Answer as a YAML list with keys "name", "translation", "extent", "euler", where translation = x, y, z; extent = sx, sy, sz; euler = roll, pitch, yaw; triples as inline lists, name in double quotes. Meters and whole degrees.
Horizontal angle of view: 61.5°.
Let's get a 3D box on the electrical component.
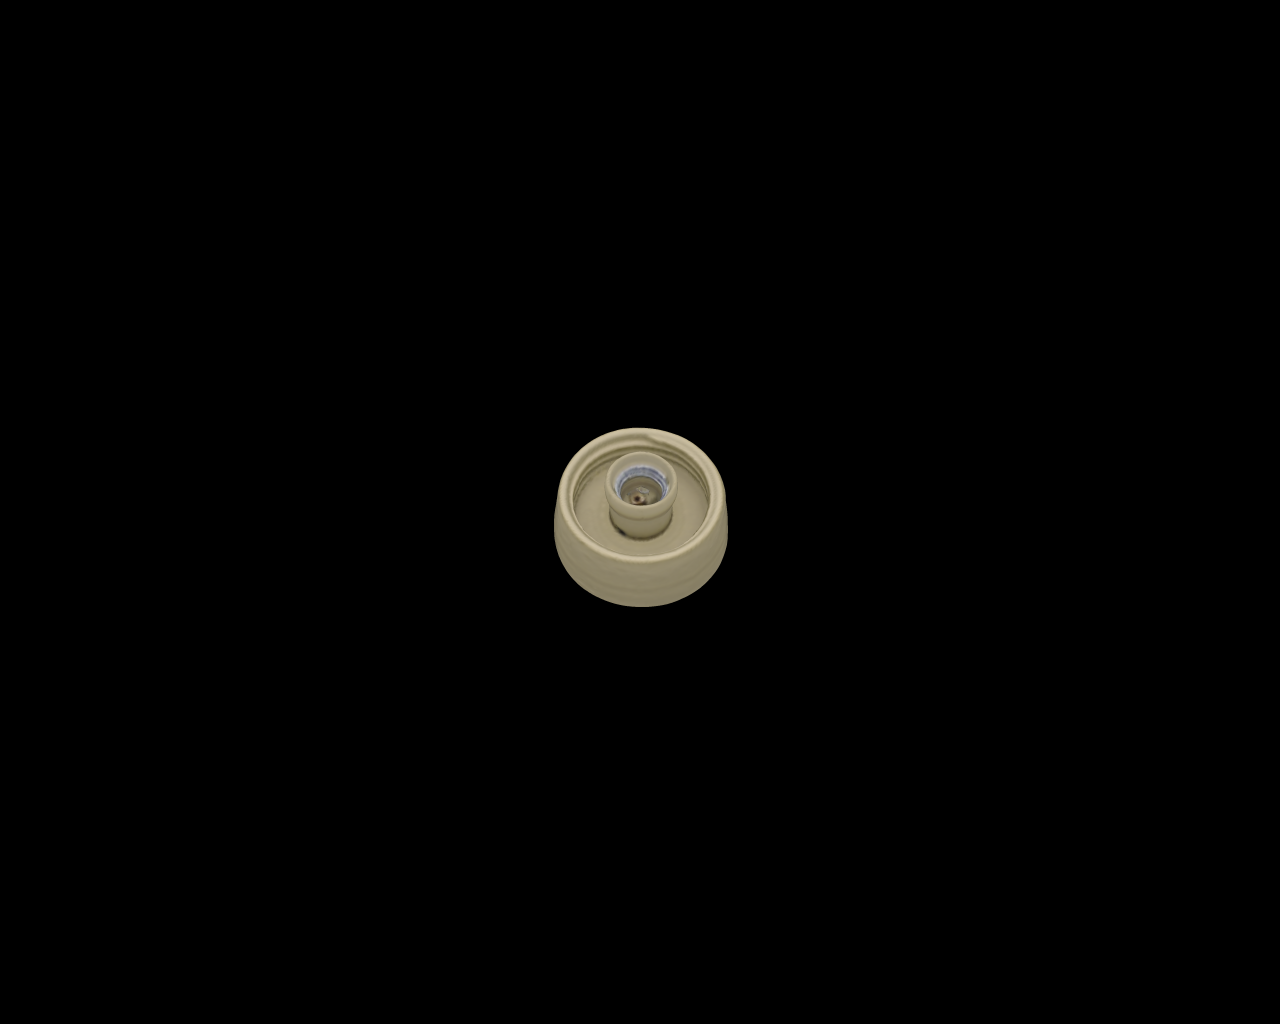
- name: "electrical component"
  translation: [0.001, -0.003, 0.650]
  extent: [0.108, 0.108, 0.060]
  euler: [0, -34, 0]
